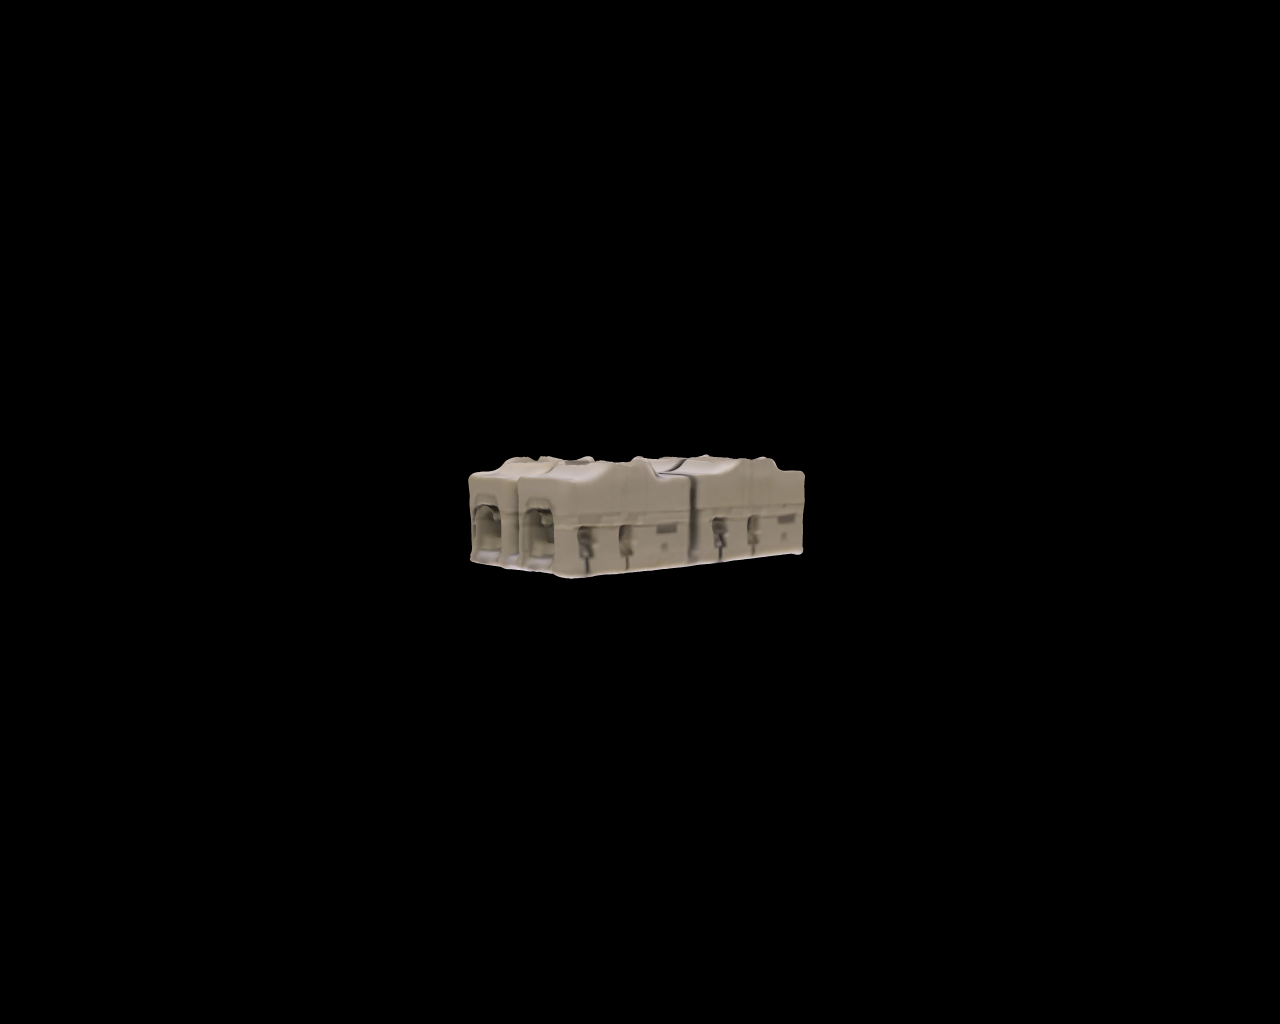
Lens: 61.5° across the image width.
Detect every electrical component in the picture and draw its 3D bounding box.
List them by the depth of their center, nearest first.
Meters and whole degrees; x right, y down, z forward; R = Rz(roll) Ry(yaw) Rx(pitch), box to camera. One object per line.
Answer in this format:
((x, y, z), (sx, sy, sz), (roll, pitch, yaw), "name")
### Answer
((0.001, -0.003, 0.650), (0.186, 0.060, 0.105), (-3, 5, -37), "electrical component")
